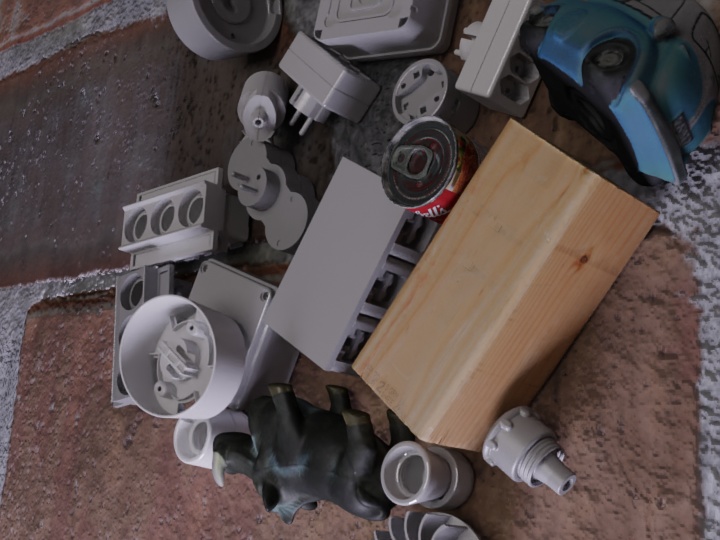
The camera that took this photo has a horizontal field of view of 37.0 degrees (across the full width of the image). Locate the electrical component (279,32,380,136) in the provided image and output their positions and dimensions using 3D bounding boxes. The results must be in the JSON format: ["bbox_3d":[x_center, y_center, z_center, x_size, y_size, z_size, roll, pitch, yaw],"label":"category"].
[{"bbox_3d":[-0.038,-0.155,0.954,0.075,0.047,0.083,-56,47,15],"label":"electrical component"}]

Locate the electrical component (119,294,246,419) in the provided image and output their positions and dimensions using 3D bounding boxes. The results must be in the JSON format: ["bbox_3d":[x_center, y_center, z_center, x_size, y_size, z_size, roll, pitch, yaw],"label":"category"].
[{"bbox_3d":[-0.144,0.074,0.884,0.099,0.064,0.099,-15,66,39],"label":"electrical component"}]

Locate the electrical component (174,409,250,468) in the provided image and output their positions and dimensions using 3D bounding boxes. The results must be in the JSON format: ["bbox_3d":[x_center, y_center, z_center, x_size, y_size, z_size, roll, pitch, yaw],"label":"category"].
[{"bbox_3d":[-0.129,0.146,0.939,0.055,0.047,0.055,-15,66,39],"label":"electrical component"}]

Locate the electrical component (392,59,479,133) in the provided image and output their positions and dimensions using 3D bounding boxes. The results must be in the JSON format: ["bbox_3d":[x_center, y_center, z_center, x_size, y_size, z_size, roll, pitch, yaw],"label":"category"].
[{"bbox_3d":[0.062,-0.133,0.855,0.055,0.047,0.055,-15,66,39],"label":"electrical component"}]

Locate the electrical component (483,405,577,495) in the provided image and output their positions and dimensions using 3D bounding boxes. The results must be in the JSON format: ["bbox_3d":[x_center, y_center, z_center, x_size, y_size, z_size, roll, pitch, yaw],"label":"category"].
[{"bbox_3d":[0.117,0.125,0.722,0.062,0.048,0.048,39,104,36],"label":"electrical component"}]

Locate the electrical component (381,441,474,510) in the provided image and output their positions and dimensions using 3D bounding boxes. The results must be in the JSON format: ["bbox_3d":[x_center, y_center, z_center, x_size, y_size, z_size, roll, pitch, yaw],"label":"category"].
[{"bbox_3d":[0.049,0.147,0.768,0.045,0.055,0.045,-15,66,39],"label":"electrical component"}]

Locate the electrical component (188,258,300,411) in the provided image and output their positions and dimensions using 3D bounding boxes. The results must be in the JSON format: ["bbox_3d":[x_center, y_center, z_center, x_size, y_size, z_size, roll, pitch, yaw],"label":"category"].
[{"bbox_3d":[-0.105,0.058,0.940,0.109,0.056,0.108,21,91,45],"label":"electrical component"}]

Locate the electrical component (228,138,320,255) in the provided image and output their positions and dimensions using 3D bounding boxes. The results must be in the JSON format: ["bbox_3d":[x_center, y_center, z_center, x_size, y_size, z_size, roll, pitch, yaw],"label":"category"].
[{"bbox_3d":[-0.082,-0.069,0.948,0.052,0.074,0.138,-51,48,18],"label":"electrical component"}]

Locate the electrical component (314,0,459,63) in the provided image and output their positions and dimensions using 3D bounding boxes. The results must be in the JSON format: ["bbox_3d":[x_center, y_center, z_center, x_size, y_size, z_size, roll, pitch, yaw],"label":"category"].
[{"bbox_3d":[0.024,-0.223,0.912,0.113,0.057,0.078,4,79,43],"label":"electrical component"}]

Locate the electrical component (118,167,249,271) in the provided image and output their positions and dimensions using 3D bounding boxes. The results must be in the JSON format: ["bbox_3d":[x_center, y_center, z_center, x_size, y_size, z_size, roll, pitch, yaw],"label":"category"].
[{"bbox_3d":[-0.166,-0.043,1.025,0.121,0.063,0.078,-12,69,40],"label":"electrical component"}]

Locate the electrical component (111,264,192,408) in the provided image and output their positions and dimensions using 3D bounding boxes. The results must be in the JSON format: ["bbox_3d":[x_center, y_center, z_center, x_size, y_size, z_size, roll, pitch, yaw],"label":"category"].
[{"bbox_3d":[-0.194,0.065,1.015,0.079,0.063,0.121,-19,64,38],"label":"electrical component"}]

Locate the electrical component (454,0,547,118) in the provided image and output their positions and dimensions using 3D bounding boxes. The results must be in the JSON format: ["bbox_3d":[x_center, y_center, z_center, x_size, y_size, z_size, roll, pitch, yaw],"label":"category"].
[{"bbox_3d":[0.103,-0.170,0.829,0.076,0.047,0.083,27,95,46],"label":"electrical component"}]

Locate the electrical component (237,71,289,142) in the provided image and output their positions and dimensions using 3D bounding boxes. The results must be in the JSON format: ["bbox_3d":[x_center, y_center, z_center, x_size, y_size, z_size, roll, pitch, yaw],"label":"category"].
[{"bbox_3d":[-0.089,-0.147,0.976,0.043,0.043,0.081,-47,18,21],"label":"electrical component"}]

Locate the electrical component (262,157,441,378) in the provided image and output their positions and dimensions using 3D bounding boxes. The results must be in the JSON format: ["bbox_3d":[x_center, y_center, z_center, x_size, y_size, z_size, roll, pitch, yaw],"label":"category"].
[{"bbox_3d":[0.000,0.000,0.858,0.089,0.062,0.150,33,100,44],"label":"electrical component"}]

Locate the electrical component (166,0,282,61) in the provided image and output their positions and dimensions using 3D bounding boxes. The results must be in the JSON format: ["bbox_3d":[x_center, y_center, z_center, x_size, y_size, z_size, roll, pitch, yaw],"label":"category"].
[{"bbox_3d":[-0.136,-0.255,1.040,0.060,0.108,0.108,-10,70,47],"label":"electrical component"}]
